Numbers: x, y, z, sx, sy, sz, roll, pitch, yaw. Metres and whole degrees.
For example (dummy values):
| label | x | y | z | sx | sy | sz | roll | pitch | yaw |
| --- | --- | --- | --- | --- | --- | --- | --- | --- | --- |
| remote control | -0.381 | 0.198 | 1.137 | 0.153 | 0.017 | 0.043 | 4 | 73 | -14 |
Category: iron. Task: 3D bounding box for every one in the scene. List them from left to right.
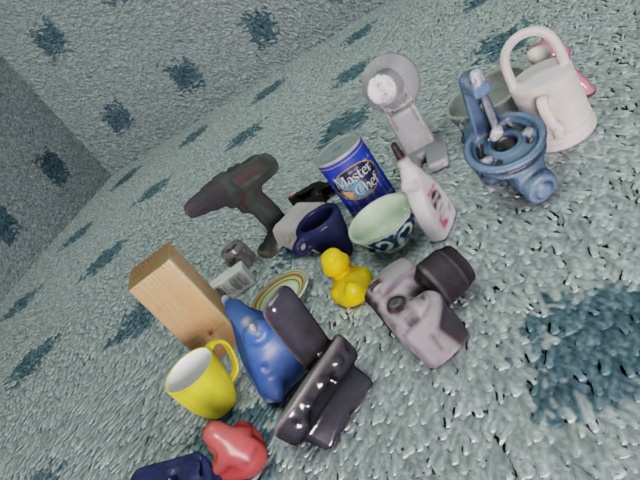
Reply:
| label | x | y | z | sx | sy | sz | roll | pitch | yaw |
| --- | --- | --- | --- | --- | --- | --- | --- | --- | --- |
| iron | -0.102 | 0.141 | 0.890 | 0.119 | 0.142 | 0.257 | -43 | 26 | -12 |

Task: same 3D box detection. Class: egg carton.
| label | x | y | z | sx | sy | sz | roll | pitch | yaw |
| --- | --- | --- | --- | --- | --- | --- | --- | --- | --- |
| egg carton | -0.028 | -0.024 | 1.159 | 0.107 | 0.069 | 0.149 | -49 | 28 | -24 |

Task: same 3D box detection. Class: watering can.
| label | x | y | z | sx | sy | sz | roll | pitch | yaw |
| --- | --- | --- | --- | --- | --- | --- | --- | --- | --- |
| watering can | 0.349 | -0.247 | 0.904 | 0.101 | 0.194 | 0.172 | -31 | 26 | 13 |

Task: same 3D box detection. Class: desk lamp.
| label | x | y | z | sx | sy | sz | roll | pitch | yaw |
| --- | --- | --- | --- | --- | --- | --- | --- | --- | --- |
| desk lamp | 0.162 | -0.254 | 1.133 | 0.117 | 0.214 | 0.203 | -27 | 27 | 21 |

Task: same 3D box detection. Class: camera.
| label | x | y | z | sx | sy | sz | roll | pitch | yaw |
| --- | --- | --- | --- | --- | --- | --- | --- | --- | --- |
| camera | 0.139 | 0.069 | 0.751 | 0.137 | 0.101 | 0.143 | -39 | 25 | -4 |

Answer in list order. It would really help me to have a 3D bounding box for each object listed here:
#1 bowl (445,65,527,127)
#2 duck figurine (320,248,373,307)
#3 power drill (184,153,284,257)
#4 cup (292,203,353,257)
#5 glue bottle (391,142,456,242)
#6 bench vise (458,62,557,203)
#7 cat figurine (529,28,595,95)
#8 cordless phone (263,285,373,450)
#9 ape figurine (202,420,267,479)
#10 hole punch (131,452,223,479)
| label | x | y | z | sx | sy | sz | roll | pitch | yaw |
| --- | --- | --- | --- | --- | --- | --- | --- | --- | --- |
| bowl | 0.327 | -0.252 | 1.080 | 0.167 | 0.075 | 0.167 | -29 | 26 | 17 |
| duck figurine | 0.035 | 0.053 | 0.928 | 0.077 | 0.086 | 0.104 | -36 | 25 | 3 |
| power drill | -0.151 | -0.067 | 1.225 | 0.075 | 0.209 | 0.230 | 2 | 45 | 53 |
| cup | 0.009 | 0.004 | 1.034 | 0.118 | 0.095 | 0.091 | -50 | 28 | -24 |
| glue bottle | 0.156 | -0.082 | 0.899 | 0.037 | 0.173 | 0.078 | -15 | 33 | 38 |
| bench vise | 0.245 | -0.164 | 0.867 | 0.121 | 0.220 | 0.206 | -43 | 26 | -12 |
| cat figurine | 0.420 | -0.314 | 1.015 | 0.067 | 0.118 | 0.127 | -28 | 27 | 18 |
| cordless phone | -0.032 | 0.159 | 0.720 | 0.093 | 0.185 | 0.148 | -6 | 39 | 47 |
| ape figurine | -0.118 | 0.269 | 0.754 | 0.078 | 0.092 | 0.076 | -49 | 28 | -23 |
| hole punch | -0.185 | 0.329 | 0.740 | 0.101 | 0.091 | 0.108 | -37 | 25 | 1 |
